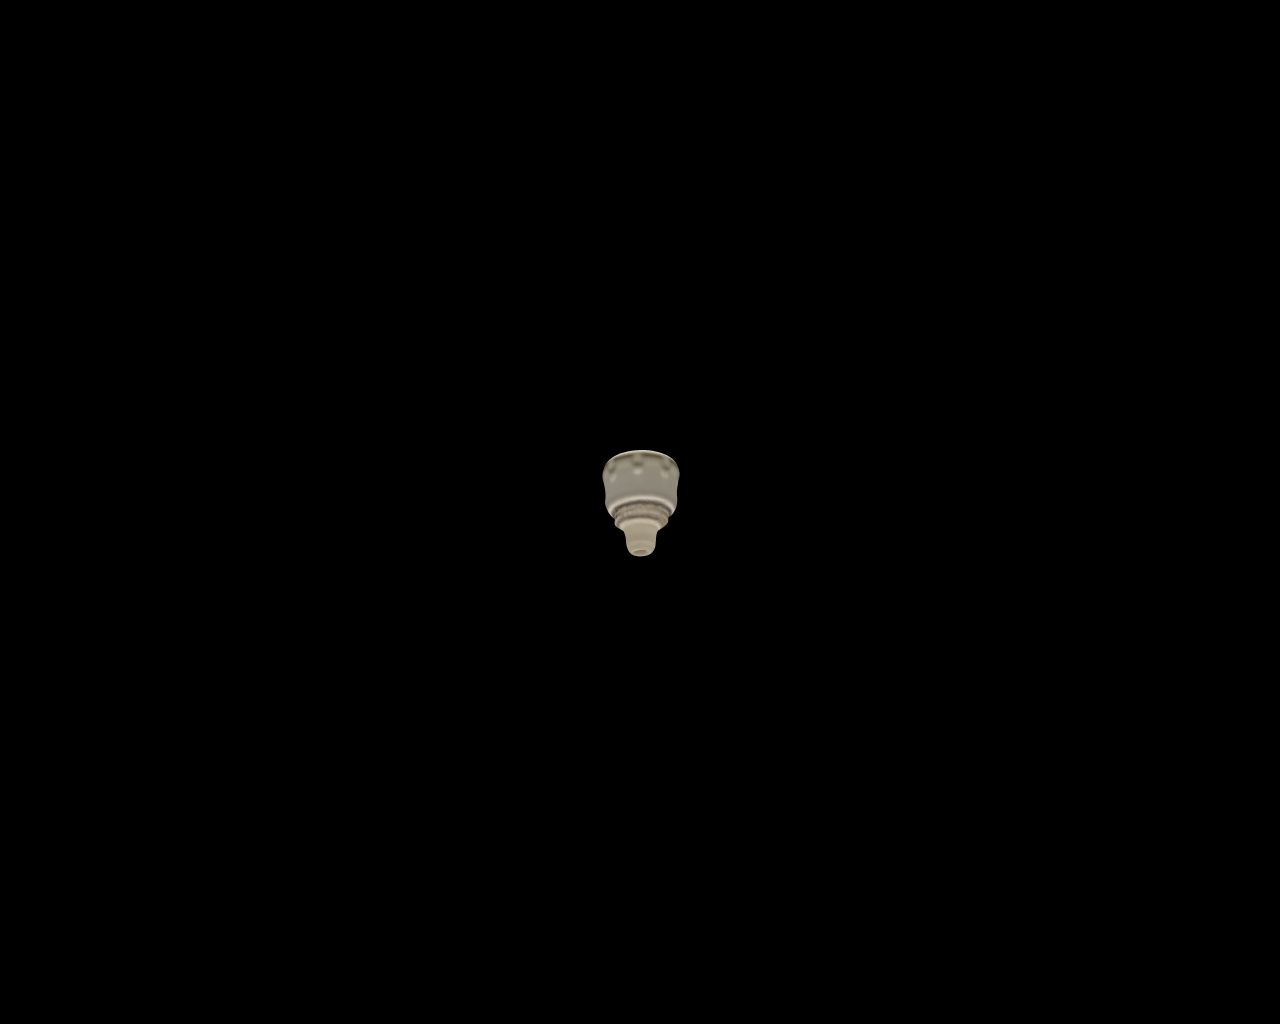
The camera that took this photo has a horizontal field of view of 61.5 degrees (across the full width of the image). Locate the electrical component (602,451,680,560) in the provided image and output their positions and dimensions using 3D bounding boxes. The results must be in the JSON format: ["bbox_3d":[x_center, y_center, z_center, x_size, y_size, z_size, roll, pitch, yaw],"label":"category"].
[{"bbox_3d":[0.001,-0.003,0.650,0.048,0.062,0.048,0,-25,0],"label":"electrical component"}]
